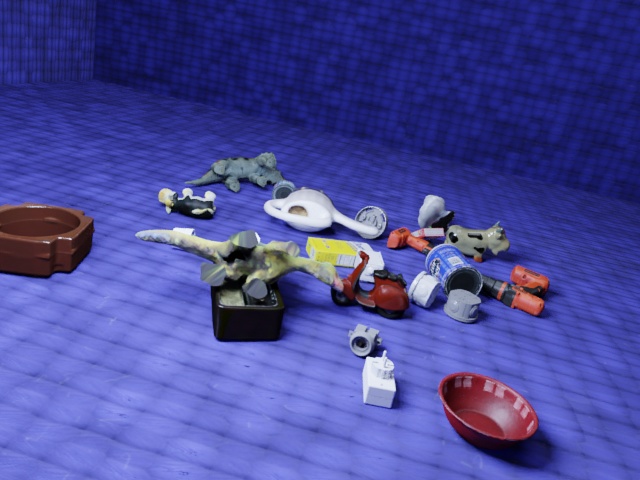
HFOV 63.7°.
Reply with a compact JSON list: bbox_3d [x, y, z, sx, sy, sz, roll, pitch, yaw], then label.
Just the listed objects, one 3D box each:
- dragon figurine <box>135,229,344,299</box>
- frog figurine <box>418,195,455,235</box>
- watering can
[{"bbox_3d":[-0.146,0.033,1.075,0.411,0.122,0.243,17,2,7],"label":"dragon figurine"},{"bbox_3d":[0.384,-0.102,1.777,0.123,0.134,0.163,-19,45,-2],"label":"frog figurine"},{"bbox_3d":[0.005,-0.079,1.576,0.348,0.102,0.228,11,20,0],"label":"watering can"}]
